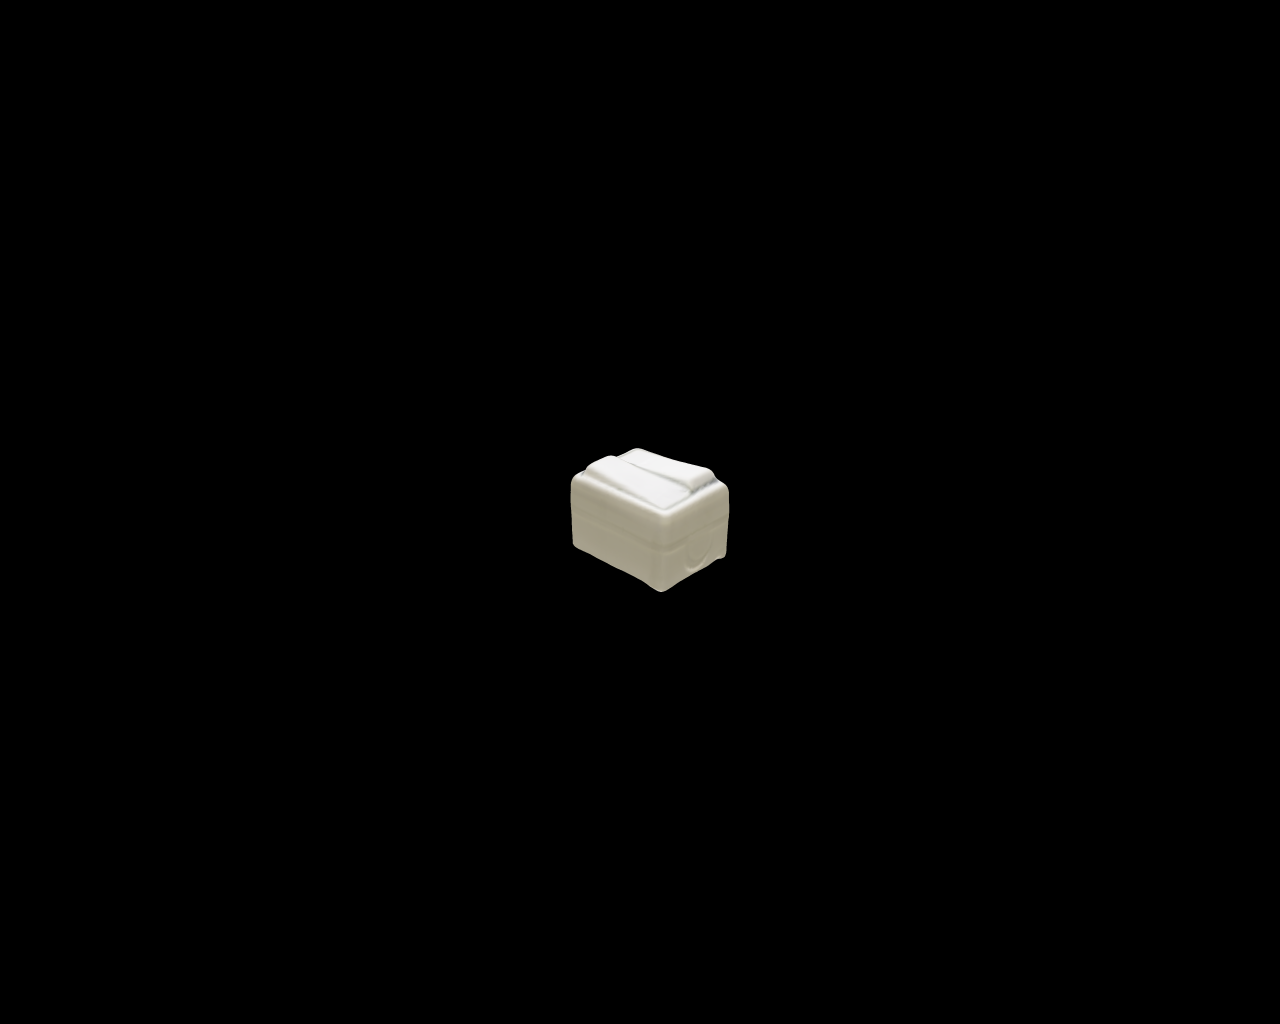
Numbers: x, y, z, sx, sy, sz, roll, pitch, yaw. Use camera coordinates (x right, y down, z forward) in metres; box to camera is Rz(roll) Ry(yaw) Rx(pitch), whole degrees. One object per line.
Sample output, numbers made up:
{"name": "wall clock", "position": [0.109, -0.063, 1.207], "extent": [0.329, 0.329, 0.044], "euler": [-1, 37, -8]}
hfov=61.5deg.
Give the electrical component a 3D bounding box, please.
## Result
{"name": "electrical component", "position": [0.001, -0.003, 0.650], "extent": [0.096, 0.061, 0.062], "euler": [25, 37, 38]}
